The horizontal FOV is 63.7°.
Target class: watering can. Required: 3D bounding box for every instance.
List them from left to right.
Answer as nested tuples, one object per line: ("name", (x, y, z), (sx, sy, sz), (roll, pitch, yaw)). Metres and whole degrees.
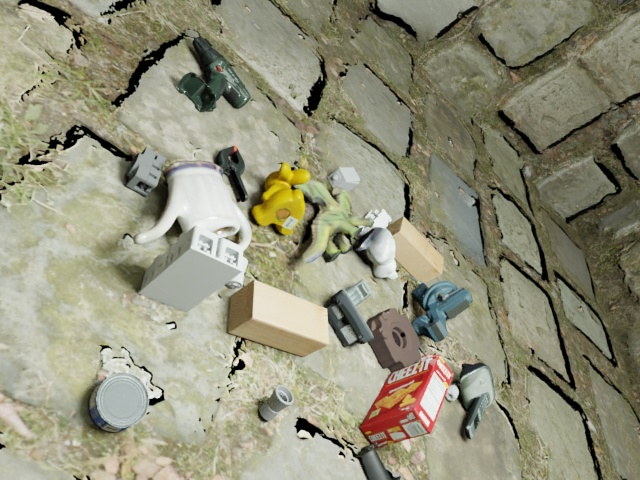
("watering can", (-0.268, -0.069, 1.080), (0.103, 0.227, 0.347), (-32, -19, 24))

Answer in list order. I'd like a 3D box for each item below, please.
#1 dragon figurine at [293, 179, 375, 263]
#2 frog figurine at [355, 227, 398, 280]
("dragon figurine", (0.004, -0.073, 1.443), (0.120, 0.245, 0.413), (-49, -16, 28))
("frog figurine", (0.188, 0.044, 1.516), (0.159, 0.123, 0.137), (45, -4, -7))
